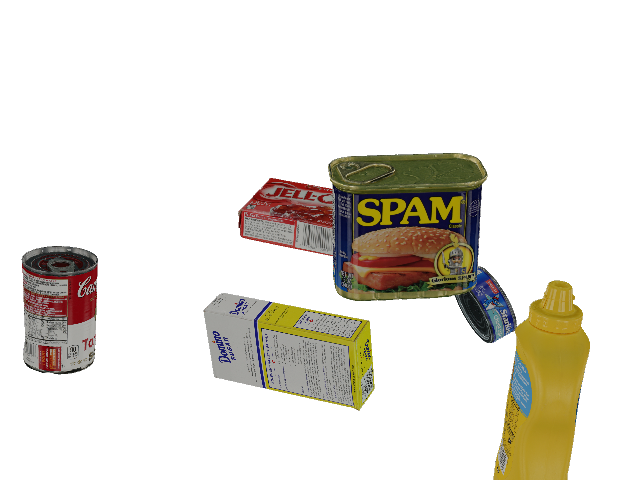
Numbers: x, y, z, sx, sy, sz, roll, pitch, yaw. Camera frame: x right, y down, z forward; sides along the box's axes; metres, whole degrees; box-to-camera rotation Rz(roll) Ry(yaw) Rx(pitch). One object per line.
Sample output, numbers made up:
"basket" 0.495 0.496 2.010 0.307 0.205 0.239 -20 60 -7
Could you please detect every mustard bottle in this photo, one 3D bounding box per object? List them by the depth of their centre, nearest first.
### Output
"mustard bottle" 0.179 0.123 0.858 0.058 0.192 0.096 4 21 2

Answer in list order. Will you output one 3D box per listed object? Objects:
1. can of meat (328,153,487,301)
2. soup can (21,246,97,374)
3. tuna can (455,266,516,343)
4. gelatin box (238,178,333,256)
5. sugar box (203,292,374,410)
"can of meat" 0.057 -0.009 0.711 0.102 0.084 0.057 -2 24 -3
"soup can" -0.242 0.064 0.987 0.068 0.102 0.068 5 19 -2
"tuna can" 0.189 0.075 1.234 0.033 0.086 0.086 -28 5 -10
"gelatin box" -0.015 -0.022 0.900 0.089 0.030 0.073 11 28 15
"sugar box" -0.033 0.115 1.125 0.176 0.093 0.048 11 34 25
